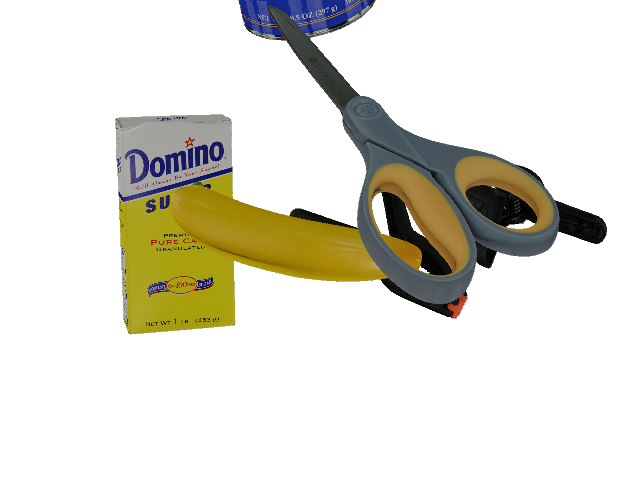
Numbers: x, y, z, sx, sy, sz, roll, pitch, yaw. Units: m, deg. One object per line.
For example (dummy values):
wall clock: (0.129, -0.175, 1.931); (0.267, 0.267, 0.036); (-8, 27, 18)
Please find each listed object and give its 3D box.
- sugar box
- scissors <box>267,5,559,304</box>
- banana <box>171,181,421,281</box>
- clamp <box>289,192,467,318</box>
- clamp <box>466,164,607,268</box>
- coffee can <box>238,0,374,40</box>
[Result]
sugar box: (-0.120, -0.014, 0.888); (0.093, 0.176, 0.048); (-4, 16, -16)
scissors: (0.041, -0.051, 0.490); (0.096, 0.202, 0.016); (-4, -43, -14)
banana: (-0.032, -0.008, 0.697); (0.198, 0.037, 0.069); (20, 37, 32)
clamp: (0.075, 0.011, 1.183); (0.164, 0.036, 0.210); (-16, 51, -34)
clamp: (0.189, -0.032, 0.991); (0.120, 0.039, 0.171); (-3, 33, -2)
coffee can: (-0.022, -0.229, 0.757); (0.103, 0.140, 0.103); (-9, 37, 7)
